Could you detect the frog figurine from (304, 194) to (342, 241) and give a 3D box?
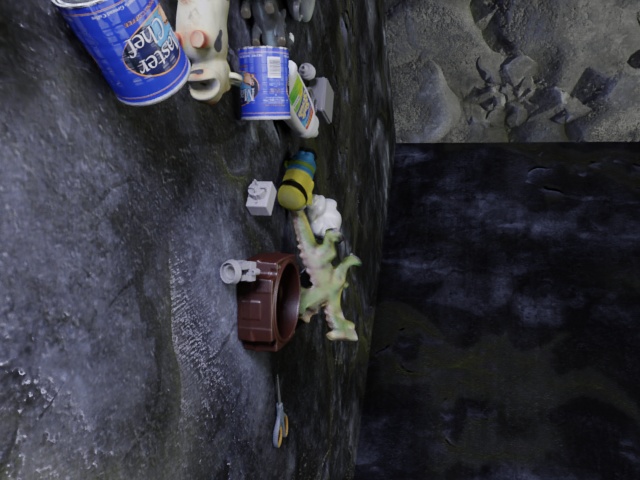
[{"bbox_3d":[0.005,-0.076,1.504,0.140,0.123,0.155,-51,157,-36],"label":"frog figurine"}]

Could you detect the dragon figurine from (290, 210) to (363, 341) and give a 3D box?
[{"bbox_3d":[-0.026,0.090,1.324,0.408,0.120,0.247,51,50,-8],"label":"dragon figurine"}]
